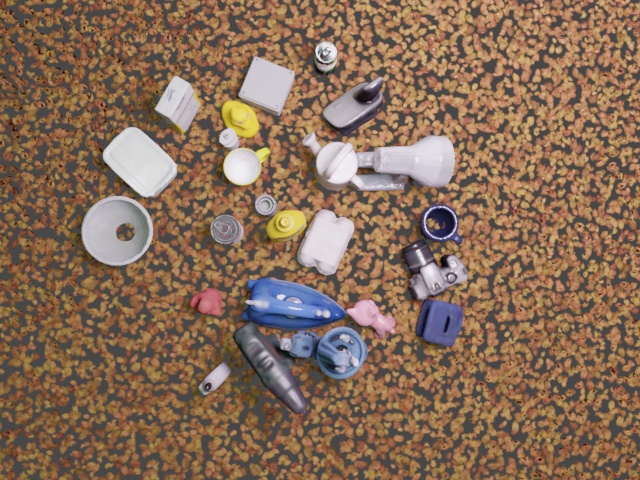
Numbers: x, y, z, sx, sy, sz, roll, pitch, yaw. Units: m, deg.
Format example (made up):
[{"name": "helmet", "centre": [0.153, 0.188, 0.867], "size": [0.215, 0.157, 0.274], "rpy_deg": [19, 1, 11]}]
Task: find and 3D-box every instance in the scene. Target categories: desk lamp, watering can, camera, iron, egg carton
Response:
[{"name": "desk lamp", "centre": [0.193, -0.175, 1.349], "size": [0.203, 0.213, 0.118], "rpy_deg": [-2, 87, -2]}, {"name": "watering can", "centre": [0.032, -0.182, 1.353], "size": [0.173, 0.194, 0.101], "rpy_deg": [18, 87, -1]}, {"name": "camera", "centre": [0.271, 0.063, 1.396], "size": [0.143, 0.100, 0.137], "rpy_deg": [-25, 88, -3]}, {"name": "iron", "centre": [-0.057, 0.161, 1.358], "size": [0.258, 0.141, 0.119], "rpy_deg": [9, 87, -2]}, {"name": "egg carton", "centre": [0.013, 0.005, 1.405], "size": [0.107, 0.069, 0.150], "rpy_deg": [23, 86, -1]}]

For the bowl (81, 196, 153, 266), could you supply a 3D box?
[{"name": "bowl", "centre": [-0.479, -0.020, 1.385], "size": [0.167, 0.074, 0.167], "rpy_deg": [0, 87, -2]}]

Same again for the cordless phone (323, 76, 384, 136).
[{"name": "cordless phone", "centre": [0.084, -0.331, 1.366], "size": [0.147, 0.185, 0.094], "rpy_deg": [-38, 89, -3]}]

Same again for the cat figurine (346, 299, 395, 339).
[{"name": "cat figurine", "centre": [0.126, 0.187, 1.376], "size": [0.128, 0.117, 0.067], "rpy_deg": [36, 86, 0]}]

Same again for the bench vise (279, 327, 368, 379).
[{"name": "bench vise", "centre": [0.014, 0.269, 1.316], "size": [0.207, 0.219, 0.121], "rpy_deg": [-9, 87, -2]}]

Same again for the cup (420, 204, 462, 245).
[{"name": "cup", "centre": [0.295, -0.030, 1.404], "size": [0.118, 0.095, 0.092], "rpy_deg": [41, 86, 0]}]

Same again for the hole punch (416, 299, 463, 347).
[{"name": "hole punch", "centre": [0.297, 0.200, 1.395], "size": [0.101, 0.091, 0.109], "rpy_deg": [15, 87, -1]}]

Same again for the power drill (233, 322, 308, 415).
[{"name": "power drill", "centre": [-0.106, 0.286, 1.316], "size": [0.075, 0.208, 0.229], "rpy_deg": [-40, 89, -3]}]

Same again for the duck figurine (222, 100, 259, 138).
[{"name": "duck figurine", "centre": [-0.199, -0.304, 1.404], "size": [0.104, 0.086, 0.077], "rpy_deg": [45, 87, 1]}]

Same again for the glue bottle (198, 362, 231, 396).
[{"name": "glue bottle", "centre": [-0.250, 0.329, 1.326], "size": [0.078, 0.173, 0.037], "rpy_deg": [-43, 89, -3]}]

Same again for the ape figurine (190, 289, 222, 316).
[{"name": "ape figurine", "centre": [-0.272, 0.155, 1.375], "size": [0.078, 0.092, 0.076], "rpy_deg": [41, 87, 1]}]
